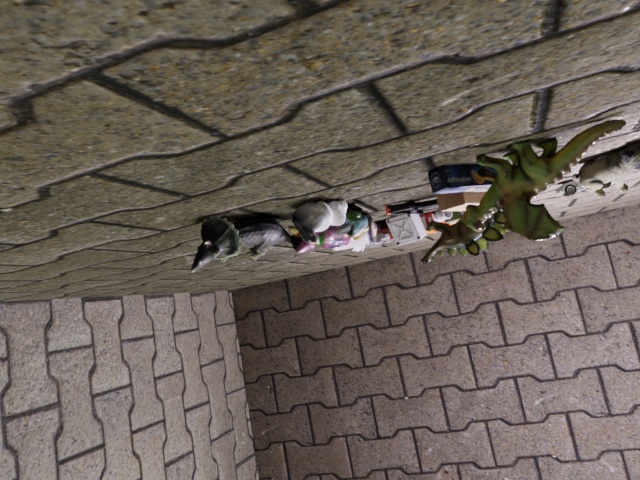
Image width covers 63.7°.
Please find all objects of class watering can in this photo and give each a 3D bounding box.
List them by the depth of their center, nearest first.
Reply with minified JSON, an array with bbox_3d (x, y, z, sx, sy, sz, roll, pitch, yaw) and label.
[{"bbox_3d":[0.090,-0.024,1.823,0.224,0.104,0.348,-12,-178,3],"label":"watering can"}]

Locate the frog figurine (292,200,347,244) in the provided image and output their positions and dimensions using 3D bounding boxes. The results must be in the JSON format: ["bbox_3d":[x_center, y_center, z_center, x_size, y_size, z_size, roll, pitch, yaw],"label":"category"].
[{"bbox_3d":[0.004,-0.073,1.446,0.161,0.123,0.135,-45,169,-15],"label":"frog figurine"}]

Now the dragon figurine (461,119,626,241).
[{"bbox_3d":[0.512,-0.117,1.212,0.407,0.245,0.122,-15,165,39],"label":"dragon figurine"}]
